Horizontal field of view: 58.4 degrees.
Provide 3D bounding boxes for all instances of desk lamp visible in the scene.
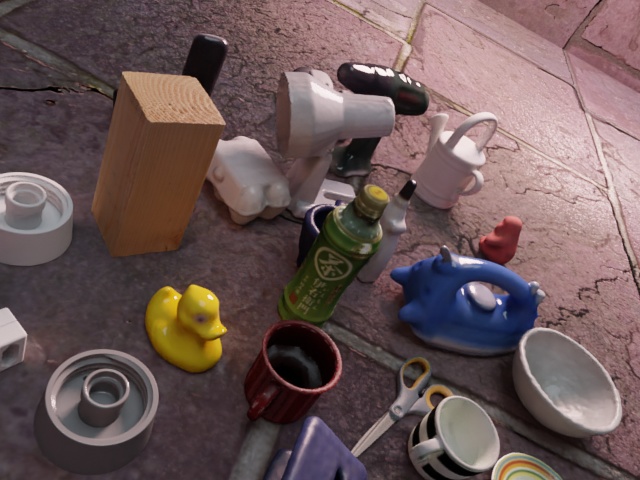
[{"bbox_3d":[0.008,-0.140,0.871,0.204,0.213,0.117,9,43,-25],"label":"desk lamp"}]

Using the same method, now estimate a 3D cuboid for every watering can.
[{"bbox_3d":[0.254,-0.165,1.076,0.172,0.194,0.101,45,40,17],"label":"watering can"}]

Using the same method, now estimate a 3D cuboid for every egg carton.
[{"bbox_3d":[-0.116,-0.092,0.854,0.107,0.069,0.150,-16,57,-43],"label":"egg carton"}]

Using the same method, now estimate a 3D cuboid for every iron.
[{"bbox_3d":[0.239,0.085,0.836,0.259,0.141,0.118,15,41,-19],"label":"iron"}]

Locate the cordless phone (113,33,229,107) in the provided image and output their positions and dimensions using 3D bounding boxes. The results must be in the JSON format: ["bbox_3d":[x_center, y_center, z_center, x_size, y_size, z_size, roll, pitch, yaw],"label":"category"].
[{"bbox_3d":[-0.219,-0.234,0.846,0.148,0.185,0.094,4,46,-30],"label":"cordless phone"}]

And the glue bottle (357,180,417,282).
[{"bbox_3d":[0.093,-0.020,0.828,0.037,0.173,0.078,-1,48,-34],"label":"glue bottle"}]

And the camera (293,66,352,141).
[{"bbox_3d":[-0.003,-0.279,1.106,0.143,0.100,0.136,9,43,-25],"label":"camera"}]

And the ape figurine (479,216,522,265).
[{"bbox_3d":[0.331,-0.006,1.037,0.078,0.092,0.076,-2,49,-35],"label":"ape figurine"}]

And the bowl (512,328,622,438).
[{"bbox_3d":[0.335,0.213,0.814,0.168,0.074,0.167,18,40,-16],"label":"bowl"}]

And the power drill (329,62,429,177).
[{"bbox_3d":[0.083,-0.211,1.002,0.230,0.208,0.075,-12,54,-41],"label":"power drill"}]

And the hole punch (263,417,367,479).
[{"bbox_3d":[0.000,0.241,0.550,0.101,0.091,0.109,29,38,-2],"label":"hole punch"}]

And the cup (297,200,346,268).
[{"bbox_3d":[0.007,0.003,0.811,0.092,0.095,0.118,24,39,-9],"label":"cup"}]

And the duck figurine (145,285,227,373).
[{"bbox_3d":[-0.142,0.084,0.631,0.104,0.086,0.078,45,40,17],"label":"duck figurine"}]
